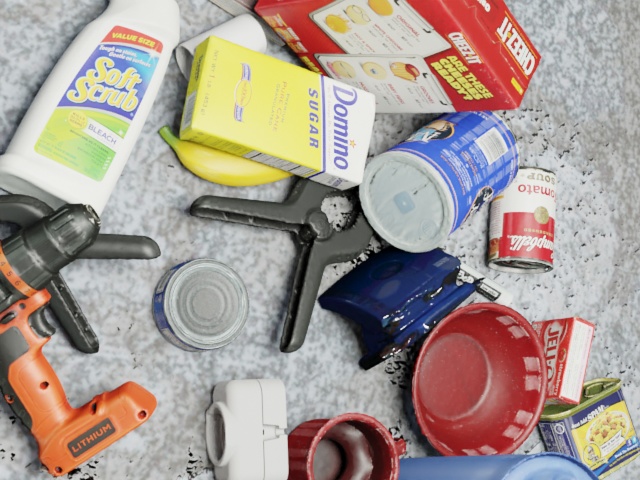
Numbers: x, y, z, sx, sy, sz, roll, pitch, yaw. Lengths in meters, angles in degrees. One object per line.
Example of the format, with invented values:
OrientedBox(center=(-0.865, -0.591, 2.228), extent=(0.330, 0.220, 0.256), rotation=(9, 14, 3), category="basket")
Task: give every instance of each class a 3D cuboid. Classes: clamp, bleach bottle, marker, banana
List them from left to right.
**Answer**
OrientedBox(center=(-0.224, 0.008, 0.907), extent=(0.171, 0.039, 0.120), rotation=(40, 97, -15), category="clamp")
OrientedBox(center=(-0.196, -0.145, 0.954), extent=(0.102, 0.068, 0.250), rotation=(29, 69, -24), category="bleach bottle")
OrientedBox(center=(-0.052, -0.088, 1.027), extent=(0.197, 0.037, 0.069), rotation=(-9, 86, -26), category="banana")
OrientedBox(center=(-0.007, 0.001, 1.017), extent=(0.209, 0.036, 0.164), rotation=(-27, 90, -37), category="clamp")
OrientedBox(center=(0.151, 0.034, 1.113), extent=(0.121, 0.020, 0.020), rotation=(32, 70, -18), category="marker")

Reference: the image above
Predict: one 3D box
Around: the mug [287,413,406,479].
OrientedBox(center=(0.024, 0.204, 0.991), extent=(0.117, 0.082, 0.093), rotation=(-14, 88, -27), category="mug")

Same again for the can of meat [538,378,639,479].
OrientedBox(center=(0.285, 0.204, 1.130), extent=(0.101, 0.058, 0.084), rotation=(-22, 93, -26), category="can of meat")

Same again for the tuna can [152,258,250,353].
OrientedBox(center=(-0.108, 0.060, 0.978), extent=(0.086, 0.034, 0.086), rotation=(4, 80, -25), category="tuna can")

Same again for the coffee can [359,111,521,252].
OrientedBox(center=(0.119, -0.063, 1.047), extent=(0.140, 0.103, 0.103), rotation=(-36, 98, -44), category="coffee can")

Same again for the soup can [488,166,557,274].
OrientedBox(center=(0.214, -0.020, 1.126), extent=(0.068, 0.069, 0.102), rotation=(11, 76, -24), category="soup can")

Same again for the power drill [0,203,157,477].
OrientedBox(center=(-0.217, 0.084, 0.876), extent=(0.184, 0.057, 0.187), rotation=(-34, 98, 6), category="power drill")

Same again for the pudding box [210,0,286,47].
OrientedBox(center=(-0.057, -0.258, 1.050), extent=(0.113, 0.039, 0.090), rotation=(28, 71, -19), category="pudding box")

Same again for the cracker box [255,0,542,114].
OrientedBox(center=(0.070, -0.192, 0.980), extent=(0.164, 0.214, 0.072), rotation=(44, 64, -36), category="cracker box")

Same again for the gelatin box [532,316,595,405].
OrientedBox(center=(0.245, 0.127, 1.113), extent=(0.030, 0.073, 0.089), rotation=(21, 73, -21), category="gelatin box")

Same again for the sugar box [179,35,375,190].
OrientedBox(center=(-0.036, -0.115, 0.988), extent=(0.176, 0.048, 0.093), rotation=(15, 77, -22), category="sugar box")

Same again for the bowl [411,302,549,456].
OrientedBox(center=(0.148, 0.140, 1.067), extent=(0.161, 0.055, 0.162), rotation=(-1, 92, -26), category="bowl")

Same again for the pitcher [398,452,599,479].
OrientedBox(center=(0.145, 0.251, 0.950), extent=(0.149, 0.243, 0.145), rotation=(38, 68, -16), category="pitcher")
